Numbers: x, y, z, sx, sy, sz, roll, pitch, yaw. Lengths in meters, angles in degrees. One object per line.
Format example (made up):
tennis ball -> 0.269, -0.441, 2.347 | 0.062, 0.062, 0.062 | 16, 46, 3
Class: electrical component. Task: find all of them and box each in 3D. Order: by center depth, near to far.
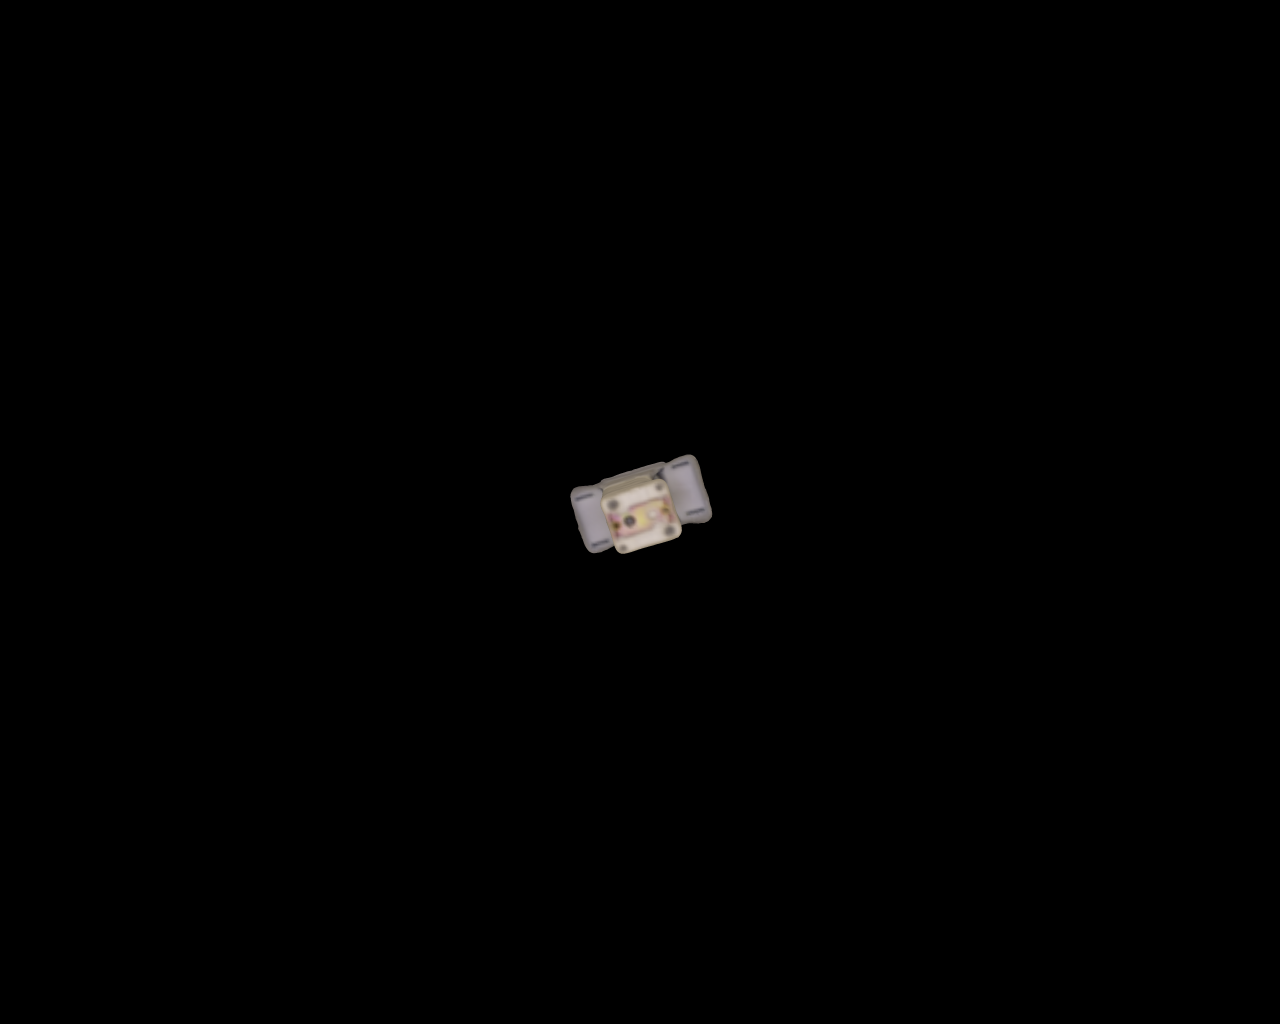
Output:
electrical component -> 0.001, -0.003, 0.650 | 0.081, 0.042, 0.064 | -18, 11, 4
